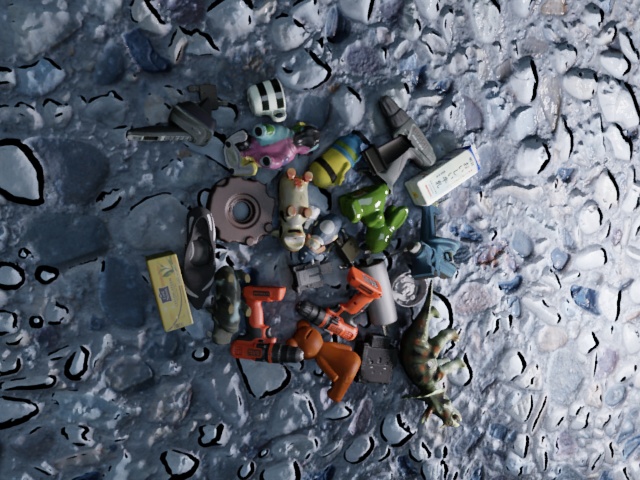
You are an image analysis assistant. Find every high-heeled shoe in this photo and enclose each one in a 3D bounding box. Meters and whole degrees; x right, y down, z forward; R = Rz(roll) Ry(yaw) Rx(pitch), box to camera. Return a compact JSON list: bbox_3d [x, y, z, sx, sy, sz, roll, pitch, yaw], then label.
[{"bbox_3d":[-0.274,0.047,1.238,0.086,0.145,0.248,-5,94,-20],"label":"high-heeled shoe"}]

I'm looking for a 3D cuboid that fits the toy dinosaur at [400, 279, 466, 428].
[{"bbox_3d":[0.283,0.318,1.471,0.192,0.131,0.404,-28,107,-21],"label":"toy dinosaur"}]

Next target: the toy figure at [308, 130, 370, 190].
[{"bbox_3d":[0.045,-0.207,1.378,0.089,0.082,0.180,39,84,-8],"label":"toy figure"}]

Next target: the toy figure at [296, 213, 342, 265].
[{"bbox_3d":[-0.004,-0.004,1.373,0.154,0.064,0.057,-50,145,-27],"label":"toy figure"}]

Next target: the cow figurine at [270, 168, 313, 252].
[{"bbox_3d":[-0.071,-0.068,1.333,0.085,0.127,0.195,3,79,-22],"label":"cow figurine"}]

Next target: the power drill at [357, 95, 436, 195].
[{"bbox_3d":[0.190,-0.240,1.438,0.232,0.086,0.207,41,72,-18],"label":"power drill"}]

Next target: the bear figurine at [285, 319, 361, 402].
[{"bbox_3d":[0.001,0.307,1.392,0.196,0.120,0.131,25,129,4],"label":"bear figurine"}]

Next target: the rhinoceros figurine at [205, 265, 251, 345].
[{"bbox_3d":[-0.226,0.155,1.283,0.073,0.112,0.190,5,87,-51],"label":"rhinoceros figurine"}]

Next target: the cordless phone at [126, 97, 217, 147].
[{"bbox_3d":[-0.333,-0.254,1.191,0.184,0.147,0.088,-9,89,-23],"label":"cordless phone"}]

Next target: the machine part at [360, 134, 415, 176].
[{"bbox_3d":[0.173,-0.225,1.372,0.139,0.039,0.084,-29,90,-14],"label":"machine part"}]

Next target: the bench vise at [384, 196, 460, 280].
[{"bbox_3d":[0.298,-0.001,1.460,0.223,0.129,0.240,20,64,-35],"label":"bench vise"}]

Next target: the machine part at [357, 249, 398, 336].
[{"bbox_3d":[0.155,0.140,1.447,0.079,0.079,0.243,-17,98,-19],"label":"machine part"}]

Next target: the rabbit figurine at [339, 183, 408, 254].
[{"bbox_3d":[0.143,-0.054,1.405,0.159,0.121,0.170,-24,107,-15],"label":"rabbit figurine"}]

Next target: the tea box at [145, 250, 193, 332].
[{"bbox_3d":[-0.350,0.115,1.240,0.068,0.098,0.169,-16,98,-19],"label":"tea box"}]

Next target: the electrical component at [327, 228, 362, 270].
[{"bbox_3d":[0.065,0.029,1.424,0.102,0.045,0.078,52,48,-19],"label":"electrical component"}]

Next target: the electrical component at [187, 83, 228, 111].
[{"bbox_3d":[-0.266,-0.341,1.278,0.094,0.021,0.063,-5,95,-20],"label":"electrical component"}]

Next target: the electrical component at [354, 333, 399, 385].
[{"bbox_3d":[0.150,0.323,1.468,0.115,0.058,0.134,8,91,-23],"label":"electrical component"}]

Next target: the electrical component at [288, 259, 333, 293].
[{"bbox_3d":[-0.017,0.088,1.393,0.119,0.048,0.074,-10,98,-19],"label":"electrical component"}]

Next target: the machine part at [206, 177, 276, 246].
[{"bbox_3d":[-0.193,-0.071,1.309,0.179,0.056,0.179,-1,93,-20],"label":"machine part"}]

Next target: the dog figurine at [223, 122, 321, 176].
[{"bbox_3d":[-0.105,-0.230,1.312,0.219,0.192,0.108,-25,102,-53],"label":"dog figurine"}]
